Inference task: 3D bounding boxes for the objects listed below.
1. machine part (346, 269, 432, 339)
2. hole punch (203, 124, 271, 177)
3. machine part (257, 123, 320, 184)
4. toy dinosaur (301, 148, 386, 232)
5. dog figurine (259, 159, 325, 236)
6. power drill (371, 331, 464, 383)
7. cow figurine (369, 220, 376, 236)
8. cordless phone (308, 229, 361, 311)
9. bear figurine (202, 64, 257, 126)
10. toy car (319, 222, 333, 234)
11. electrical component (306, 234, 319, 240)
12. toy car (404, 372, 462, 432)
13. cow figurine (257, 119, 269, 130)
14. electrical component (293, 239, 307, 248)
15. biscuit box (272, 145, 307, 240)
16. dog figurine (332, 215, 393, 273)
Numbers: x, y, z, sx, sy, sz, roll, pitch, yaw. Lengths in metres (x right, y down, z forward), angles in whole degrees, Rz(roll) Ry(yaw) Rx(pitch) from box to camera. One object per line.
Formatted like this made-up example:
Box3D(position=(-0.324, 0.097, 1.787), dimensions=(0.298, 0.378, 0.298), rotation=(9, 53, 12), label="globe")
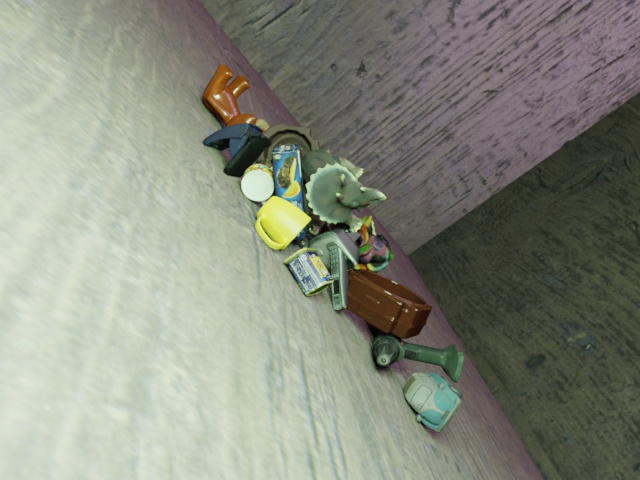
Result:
Box3D(position=(0.154, 0.146, 1.283), dimensions=(0.201, 0.087, 0.201), rotation=(29, 8, 26), label="machine part")
Box3D(position=(-0.178, -0.209, 1.166), dimensions=(0.092, 0.116, 0.142), rotation=(47, 9, 9), label="hole punch")
Box3D(position=(-0.083, -0.230, 1.465), dimensions=(0.179, 0.179, 0.056), rotation=(54, 7, 2), label="machine part")
Box3D(position=(0.018, -0.150, 1.276), dimensions=(0.192, 0.131, 0.405), rotation=(32, 14, -38), label="toy dinosaur")
Box3D(position=(-0.079, -0.107, 1.349), dimensions=(0.190, 0.121, 0.172), rotation=(29, 19, -34), label="dog figurine")
Box3D(position=(0.219, 0.267, 1.235), dimensions=(0.232, 0.207, 0.086), rotation=(-70, 168, -87), label="power drill")
Box3D(position=(0.110, 0.024, 1.530), dimensions=(0.068, 0.098, 0.167), rotation=(68, 23, -79), label="cow figurine")
Box3D(position=(0.033, 0.075, 1.238), dimensions=(0.089, 0.146, 0.184), rotation=(7, 75, -26), label="cordless phone")
Box3D(position=(-0.208, -0.319, 1.345), dimensions=(0.196, 0.132, 0.120), rotation=(51, 17, 21), label="bear figurine")
Box3D(position=(0.019, -0.064, 1.611), dimensions=(0.053, 0.089, 0.202), rotation=(51, 12, -17), label="toy car")
Box3D(position=(-0.002, -0.003, 1.438), dimensions=(0.102, 0.045, 0.078), rotation=(47, 11, -33), label="electrical component")
Box3D(position=(0.247, 0.353, 1.237), dimensions=(0.103, 0.109, 0.162), rotation=(33, 7, -14), label="toy car")
Box3D(position=(-0.143, -0.284, 1.637), dimensions=(0.194, 0.085, 0.127), rotation=(50, 5, -22), label="cow figurine")
Box3D(position=(-0.058, -0.014, 1.292), dimensions=(0.063, 0.021, 0.094), rotation=(44, 13, -43), label="electrical component")
Box3D(position=(-0.065, -0.101, 1.167), dimensions=(0.063, 0.059, 0.202), rotation=(-94, 179, -69), label="biscuit box")
Box3D(position=(0.115, 0.007, 1.385), dimensions=(0.192, 0.108, 0.219), rotation=(22, -13, -3), label="dog figurine")
